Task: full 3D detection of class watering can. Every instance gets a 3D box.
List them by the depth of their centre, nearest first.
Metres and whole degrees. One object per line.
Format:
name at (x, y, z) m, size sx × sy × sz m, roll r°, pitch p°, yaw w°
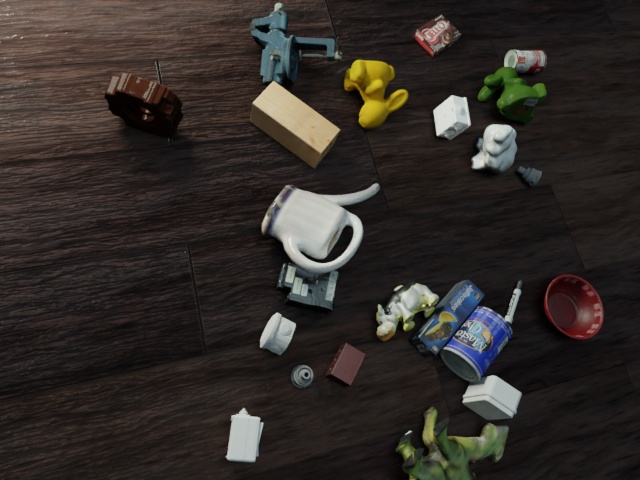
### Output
watering can at (0.004, -0.061, 1.208) m, size 0.225 × 0.101 × 0.355 m, roll 25°, pitch 45°, yaw 7°

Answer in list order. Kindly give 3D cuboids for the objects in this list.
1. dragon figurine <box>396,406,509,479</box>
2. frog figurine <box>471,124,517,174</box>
dragon figurine at (0.250, 0.504, 1.040) m, size 0.416 × 0.121 × 0.242 m, roll -38°, pitch 94°, yaw -30°
frog figurine at (0.478, -0.251, 1.361) m, size 0.123 × 0.157 × 0.139 m, roll 38°, pitch 67°, yaw 0°
